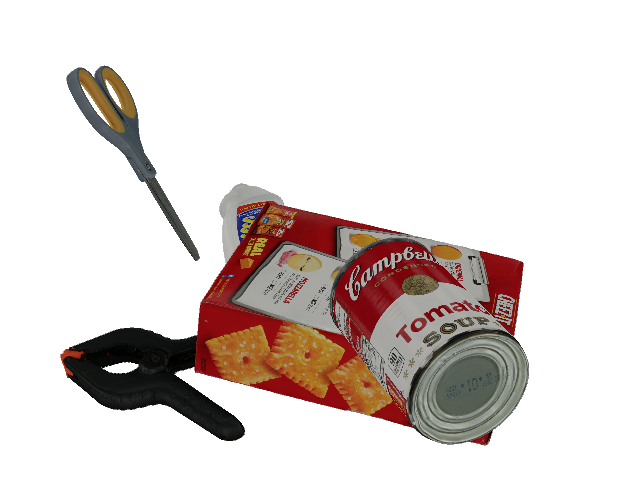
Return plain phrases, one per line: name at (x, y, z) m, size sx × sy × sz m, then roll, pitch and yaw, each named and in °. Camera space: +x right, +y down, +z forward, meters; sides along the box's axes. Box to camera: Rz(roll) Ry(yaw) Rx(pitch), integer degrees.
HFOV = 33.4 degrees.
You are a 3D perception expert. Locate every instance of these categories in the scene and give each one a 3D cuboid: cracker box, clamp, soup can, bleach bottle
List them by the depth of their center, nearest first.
soup can at (0.054, 0.051, 0.560) m, size 0.068 × 0.068 × 0.102 m, roll 0°, pitch 26°, yaw -24°
cracker box at (0.034, 0.056, 0.793) m, size 0.214 × 0.072 × 0.164 m, roll 14°, pitch 30°, yaw 8°
clamp at (-0.129, 0.103, 0.901) m, size 0.171 × 0.039 × 0.120 m, roll 12°, pitch 39°, yaw 11°
bleach bottle at (-0.074, -0.001, 1.225) m, size 0.102 × 0.068 × 0.251 m, roll -7°, pitch 29°, yaw -14°

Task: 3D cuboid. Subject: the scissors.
scissors at (-0.163, -0.080, 0.983) m, size 0.016 × 0.201 × 0.096 m, roll -26°, pitch 27°, yaw 19°
